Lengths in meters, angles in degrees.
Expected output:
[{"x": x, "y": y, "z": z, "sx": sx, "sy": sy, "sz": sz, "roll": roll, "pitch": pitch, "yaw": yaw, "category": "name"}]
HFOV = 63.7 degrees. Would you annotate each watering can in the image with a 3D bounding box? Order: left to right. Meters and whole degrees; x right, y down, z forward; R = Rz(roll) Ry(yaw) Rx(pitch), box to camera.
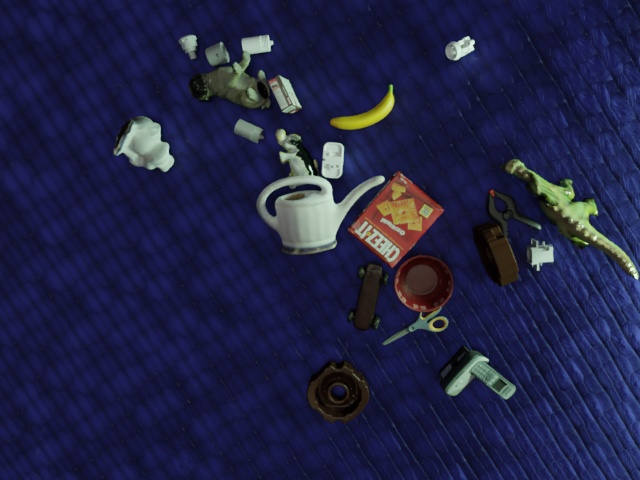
[{"x": 0.004, "y": -0.070, "z": 1.389, "sx": 0.347, "sy": 0.106, "sz": 0.220, "roll": -4, "pitch": 114, "yaw": 5, "category": "watering can"}]

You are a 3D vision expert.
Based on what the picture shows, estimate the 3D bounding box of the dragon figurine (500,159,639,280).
[{"x": 0.590, "y": -0.074, "z": 1.267, "sx": 0.241, "sy": 0.419, "sz": 0.120, "roll": 16, "pitch": 121, "yaw": -35, "category": "dragon figurine"}]

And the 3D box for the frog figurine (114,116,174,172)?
[{"x": -0.485, "y": -0.268, "z": 1.452, "sx": 0.158, "sy": 0.124, "sz": 0.137, "roll": 24, "pitch": 92, "yaw": -35, "category": "frog figurine"}]
